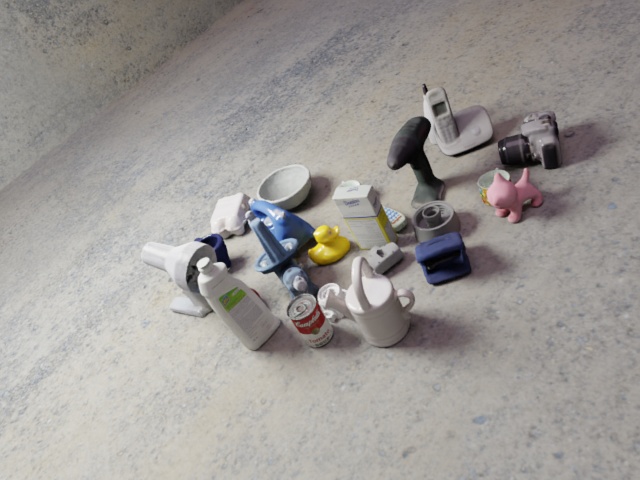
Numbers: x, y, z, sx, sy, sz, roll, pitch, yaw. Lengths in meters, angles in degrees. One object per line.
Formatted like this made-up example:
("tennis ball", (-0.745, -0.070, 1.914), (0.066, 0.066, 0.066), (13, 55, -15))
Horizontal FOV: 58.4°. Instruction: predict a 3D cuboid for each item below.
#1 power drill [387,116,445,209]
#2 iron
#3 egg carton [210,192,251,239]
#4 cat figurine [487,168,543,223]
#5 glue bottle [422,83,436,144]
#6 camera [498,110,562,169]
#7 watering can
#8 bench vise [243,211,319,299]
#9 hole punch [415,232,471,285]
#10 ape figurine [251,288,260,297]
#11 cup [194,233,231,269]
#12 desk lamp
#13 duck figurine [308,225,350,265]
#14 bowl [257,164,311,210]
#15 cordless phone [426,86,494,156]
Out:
("power drill", (0.230, -0.180, 1.367), (0.075, 0.209, 0.230), (-4, 44, 29))
("iron", (-0.127, -0.053, 1.502), (0.119, 0.142, 0.257), (-43, 39, -18))
("egg carton", (-0.255, -0.073, 1.666), (0.107, 0.070, 0.150), (-13, 40, 19))
("cat figurine", (0.412, -0.103, 1.238), (0.128, 0.118, 0.067), (-38, 38, -11))
("glue bottle", (0.303, -0.346, 1.542), (0.037, 0.174, 0.078), (2, 47, 34))
("camera", (0.493, -0.239, 1.358), (0.136, 0.101, 0.143), (-10, 41, 23))
("watering can", (0.094, 0.117, 1.123), (0.172, 0.195, 0.100), (-24, 38, 6))
("bench vise", (-0.085, 0.032, 1.313), (0.206, 0.220, 0.122), (19, 58, 44))
("hole punch", (0.253, 0.025, 1.213), (0.108, 0.091, 0.101), (-20, 38, 11))
("ape figurine", (-0.182, 0.137, 1.358), (0.077, 0.092, 0.076), (8, 50, 38))
("cup", (-0.289, 0.041, 1.536), (0.092, 0.095, 0.117), (-45, 40, -20))
("desk lamp", (-0.331, 0.090, 1.407), (0.202, 0.214, 0.118), (2, 47, 34))
("duck figurine", (0.013, 0.005, 1.393), (0.104, 0.086, 0.077), (-28, 37, 1))
("bowl", (-0.091, -0.137, 1.632), (0.167, 0.075, 0.167), (-17, 39, 15))
("cordless phone", (0.354, -0.320, 1.469), (0.147, 0.185, 0.094), (-23, 38, 8))
